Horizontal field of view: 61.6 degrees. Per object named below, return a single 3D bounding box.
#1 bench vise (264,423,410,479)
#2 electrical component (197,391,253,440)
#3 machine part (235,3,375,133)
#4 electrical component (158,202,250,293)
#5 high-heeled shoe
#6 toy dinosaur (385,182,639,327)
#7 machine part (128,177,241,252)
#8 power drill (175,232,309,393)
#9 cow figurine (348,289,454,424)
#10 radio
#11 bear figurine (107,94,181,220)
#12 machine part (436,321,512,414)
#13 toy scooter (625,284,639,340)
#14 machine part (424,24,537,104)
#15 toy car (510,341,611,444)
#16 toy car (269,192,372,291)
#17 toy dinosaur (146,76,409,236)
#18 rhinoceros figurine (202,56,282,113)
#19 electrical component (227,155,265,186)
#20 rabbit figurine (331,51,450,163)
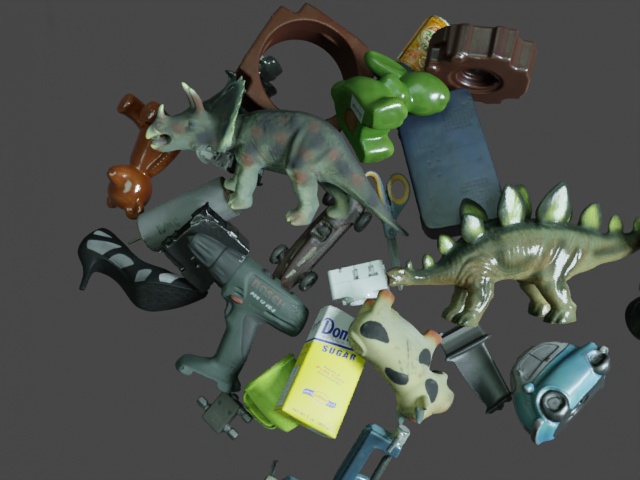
[{"bbox_3d":[0.039,0.350,0.762,0.224,0.129,0.240,31,102,10],"label":"bench vise"},{"bbox_3d":[-0.159,0.280,0.885,0.094,0.021,0.063,38,87,19],"label":"electrical component"},{"bbox_3d":[-0.027,-0.277,0.921,0.201,0.087,0.201,33,80,-12],"label":"machine part"},{"bbox_3d":[-0.184,0.020,0.907,0.115,0.058,0.134,-42,109,9],"label":"electrical component"},{"bbox_3d":[-0.317,0.045,0.972,0.249,0.086,0.145,7,46,-3],"label":"high-heeled shoe"},{"bbox_3d":[0.313,0.018,0.765,0.471,0.105,0.198,-3,93,-14],"label":"toy dinosaur"},{"bbox_3d":[-0.232,-0.045,0.953,0.243,0.079,0.079,-23,73,5],"label":"machine part"},{"bbox_3d":[-0.151,0.125,0.866,0.232,0.086,0.207,29,85,-8],"label":"power drill"},{"bbox_3d":[0.121,0.183,0.794,0.195,0.085,0.127,43,61,-6],"label":"cow figurine"},{"bbox_3d":[0.209,-0.120,0.876,0.131,0.073,0.229,-15,72,10],"label":"radio"},{"bbox_3d":[-0.340,-0.147,0.982,0.120,0.131,0.196,28,78,37],"label":"bear figurine"},{"bbox_3d":[0.239,0.189,0.810,0.084,0.039,0.139,-25,71,0],"label":"machine part"},{"bbox_3d":[0.513,0.066,0.757,0.135,0.075,0.183,7,91,-13],"label":"toy scooter"},{"bbox_3d":[0.252,-0.273,0.855,0.180,0.179,0.056,11,83,15],"label":"machine part"},{"bbox_3d":[0.325,0.197,0.756,0.161,0.109,0.103,-44,54,-10],"label":"toy car"},{"bbox_3d":[-0.002,-0.003,0.906,0.089,0.053,0.202,43,87,15],"label":"toy car"},{"bbox_3d":[-0.046,-0.133,0.823,0.405,0.131,0.192,11,117,4],"label":"toy dinosaur"},{"bbox_3d":[-0.148,-0.264,0.997,0.190,0.073,0.112,-38,62,3],"label":"rhinoceros figurine"},{"bbox_3d":[-0.119,-0.163,0.959,0.048,0.074,0.119,10,83,15],"label":"electrical component"},{"bbox_3d":[0.113,-0.214,0.838,0.170,0.121,0.159,-20,53,-19],"label":"rabbit figurine"}]
